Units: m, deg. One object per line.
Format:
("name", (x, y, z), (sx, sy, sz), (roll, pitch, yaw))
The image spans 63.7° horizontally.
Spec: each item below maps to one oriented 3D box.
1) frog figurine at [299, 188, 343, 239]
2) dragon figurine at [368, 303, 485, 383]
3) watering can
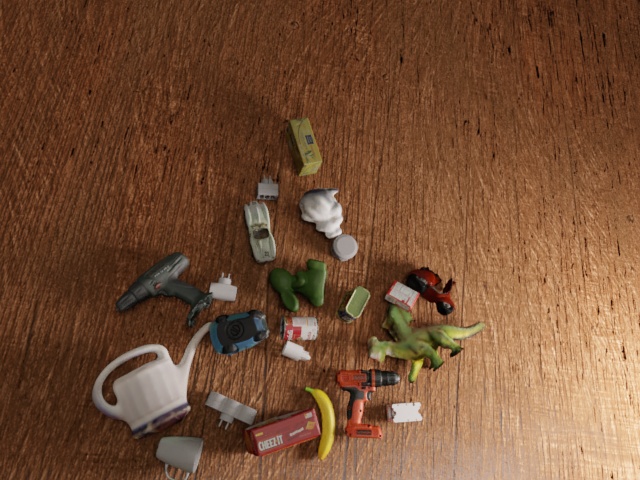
("frog figurine", (0.005, -0.083, 1.642), (0.137, 0.122, 0.161), (-10, 81, 16))
("dragon figurine", (0.311, 0.280, 1.600), (0.415, 0.119, 0.245), (-28, 71, -31))
("watering can", (-0.409, 0.372, 1.361), (0.350, 0.102, 0.226), (-23, 78, -23))
